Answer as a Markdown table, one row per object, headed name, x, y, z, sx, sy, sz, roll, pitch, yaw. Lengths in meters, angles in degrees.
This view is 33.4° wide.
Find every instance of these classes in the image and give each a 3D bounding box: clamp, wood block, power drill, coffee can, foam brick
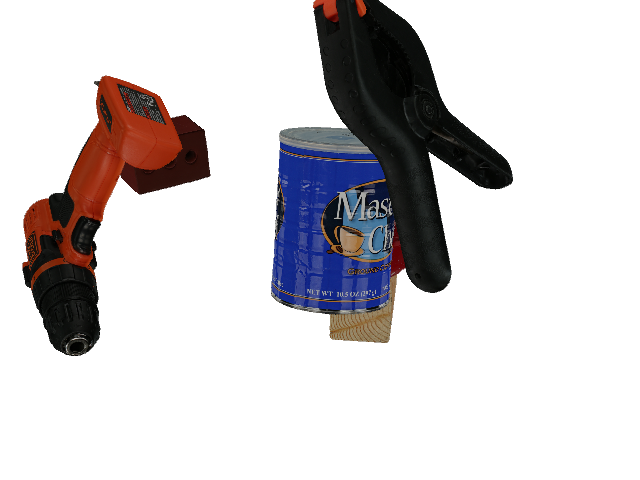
| name | x | y | z | sx | sy | sz | roll | pitch | yaw |
| --- | --- | --- | --- | --- | --- | --- | --- | --- | --- |
| clamp | 0.046 | -0.058 | 0.592 | 0.039 | 0.171 | 0.120 | -21 | 31 | 37 |
| wood block | 0.070 | 0.070 | 1.645 | 0.091 | 0.090 | 0.206 | 3 | 22 | 6 |
| power drill | -0.181 | -0.023 | 0.859 | 0.057 | 0.188 | 0.184 | 19 | 26 | -35 |
| coffee can | 0.013 | -0.019 | 0.900 | 0.103 | 0.140 | 0.103 | 3 | 13 | -1 |
| foam brick | -0.156 | -0.086 | 1.055 | 0.078 | 0.053 | 0.051 | -17 | 31 | -22 |

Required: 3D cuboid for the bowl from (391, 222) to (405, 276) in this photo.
| name | x | y | z | sx | sy | sz | roll | pitch | yaw |
| --- | --- | --- | --- | --- | --- | --- | --- | --- | --- |
| bowl | 0.039 | 0.003 | 1.104 | 0.162 | 0.055 | 0.162 | -1 | 15 | 0 |
